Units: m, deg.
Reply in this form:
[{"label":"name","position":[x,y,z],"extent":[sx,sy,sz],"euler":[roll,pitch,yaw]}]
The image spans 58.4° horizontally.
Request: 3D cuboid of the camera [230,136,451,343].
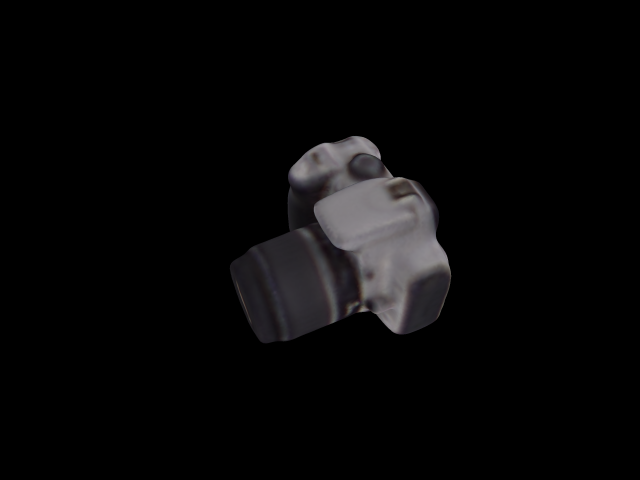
[{"label":"camera","position":[0.004,0.001,0.400],"extent":[0.137,0.101,0.143],"euler":[-21,55,-15]}]
